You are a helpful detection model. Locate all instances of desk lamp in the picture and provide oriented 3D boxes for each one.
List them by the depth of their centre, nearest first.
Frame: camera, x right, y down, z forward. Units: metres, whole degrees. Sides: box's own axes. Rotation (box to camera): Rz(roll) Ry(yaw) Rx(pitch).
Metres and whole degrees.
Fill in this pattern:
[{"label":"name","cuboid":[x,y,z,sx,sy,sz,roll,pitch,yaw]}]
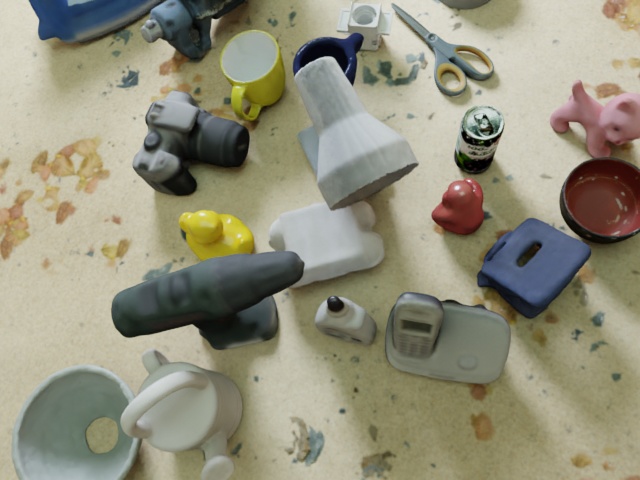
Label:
[{"label":"desk lamp","cuboid":[0.032,-0.120,0.734,0.118,0.214,0.203,-27,70,-2]}]

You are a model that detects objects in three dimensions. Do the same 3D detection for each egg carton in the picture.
[{"label":"egg carton","cuboid":[0.007,0.003,0.773,0.150,0.069,0.107,-16,70,2]}]

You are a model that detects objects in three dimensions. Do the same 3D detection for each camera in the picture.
[{"label":"camera","cuboid":[-0.182,-0.139,0.829,0.136,0.101,0.143,15,74,12]}]

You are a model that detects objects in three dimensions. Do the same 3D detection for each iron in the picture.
[{"label":"iron","cuboid":[-0.364,-0.430,0.928,0.258,0.141,0.118,-23,70,-1]}]

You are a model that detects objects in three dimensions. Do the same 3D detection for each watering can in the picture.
[{"label":"watering can","cuboid":[-0.156,0.198,0.663,0.172,0.194,0.101,27,77,15]}]

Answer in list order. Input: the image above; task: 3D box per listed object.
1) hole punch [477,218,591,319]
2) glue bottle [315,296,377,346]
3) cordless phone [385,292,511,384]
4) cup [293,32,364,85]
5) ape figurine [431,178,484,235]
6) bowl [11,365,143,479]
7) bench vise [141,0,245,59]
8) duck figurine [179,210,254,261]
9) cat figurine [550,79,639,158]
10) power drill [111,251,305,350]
[{"label":"hole punch","cuboid":[0.264,0.031,0.719,0.101,0.091,0.109,42,81,18]},{"label":"glue bottle","cuboid":[0.027,0.092,0.686,0.078,0.173,0.037,15,74,12]},{"label":"cordless phone","cuboid":[0.148,0.107,0.659,0.147,0.185,0.094,5,72,9]},{"label":"cup","cuboid":[0.021,-0.242,0.840,0.118,0.095,0.091,-44,72,-8]},{"label":"ape figurine","cuboid":[0.184,-0.050,0.756,0.078,0.092,0.076,-24,70,-1]},{"label":"bowl","cuboid":[-0.293,0.247,0.728,0.167,0.075,0.167,-2,71,7]},{"label":"bench vise","cuboid":[-0.186,-0.386,0.848,0.121,0.220,0.207,19,75,13]},{"label":"duck figurine","cuboid":[-0.146,-0.010,0.788,0.104,0.086,0.077,19,75,13]},{"label":"cat figurine","cuboid":[0.382,-0.167,0.756,0.127,0.118,0.067,40,81,18]},{"label":"power drill","cuboid":[-0.116,0.075,0.691,0.229,0.208,0.075,-13,70,3]}]
